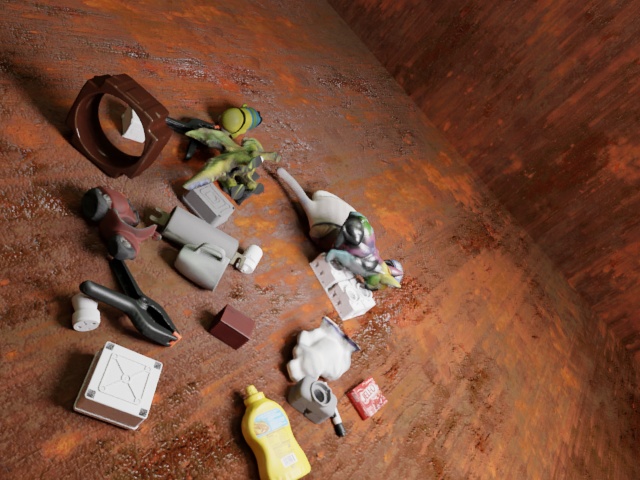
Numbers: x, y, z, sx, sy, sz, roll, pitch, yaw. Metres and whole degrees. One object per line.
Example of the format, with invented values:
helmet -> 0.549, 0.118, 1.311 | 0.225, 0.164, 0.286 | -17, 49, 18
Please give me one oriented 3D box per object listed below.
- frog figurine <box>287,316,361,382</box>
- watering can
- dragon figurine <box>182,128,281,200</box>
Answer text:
frog figurine -> -0.006, 0.273, 1.191 | 0.161, 0.121, 0.137 | -42, 98, -23
watering can -> 0.005, -0.079, 1.564 | 0.345, 0.102, 0.230 | 28, 36, -20
dragon figurine -> -0.267, -0.224, 1.378 | 0.245, 0.120, 0.413 | 36, 27, 24
